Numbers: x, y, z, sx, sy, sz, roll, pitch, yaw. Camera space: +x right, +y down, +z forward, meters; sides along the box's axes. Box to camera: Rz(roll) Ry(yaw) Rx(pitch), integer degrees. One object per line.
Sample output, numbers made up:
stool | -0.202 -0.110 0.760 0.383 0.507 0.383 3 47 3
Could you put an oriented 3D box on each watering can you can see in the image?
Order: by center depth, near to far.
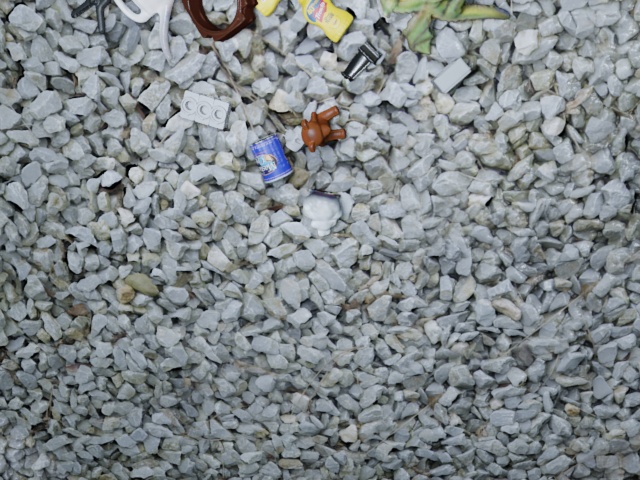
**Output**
watering can | -0.513 -0.758 1.606 0.223 0.105 0.345 -36 100 13

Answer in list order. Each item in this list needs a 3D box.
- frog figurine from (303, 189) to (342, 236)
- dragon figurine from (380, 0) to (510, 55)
frog figurine | 0.005 -0.089 1.769 0.137 0.123 0.159 6 97 -18
dragon figurine | 0.364 -0.681 1.582 0.408 0.125 0.238 19 133 -23
